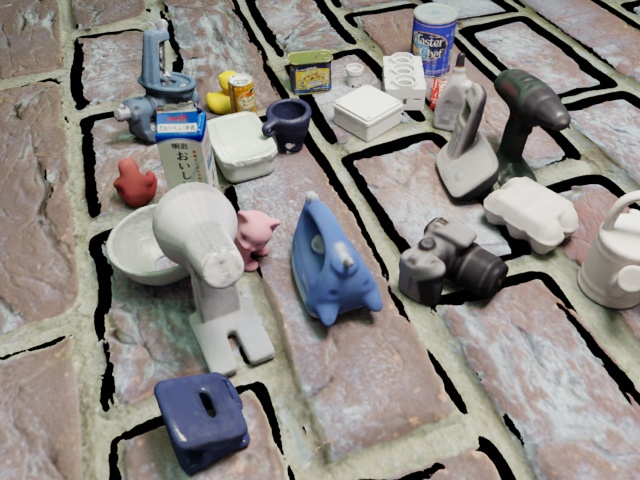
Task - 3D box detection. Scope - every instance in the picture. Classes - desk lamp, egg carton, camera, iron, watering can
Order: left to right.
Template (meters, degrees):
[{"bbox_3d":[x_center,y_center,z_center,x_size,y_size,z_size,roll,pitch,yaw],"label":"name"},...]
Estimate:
[{"bbox_3d":[-0.148,0.050,0.814,0.118,0.214,0.202,-21,49,-18],"label":"desk lamp"},{"bbox_3d":[0.008,0.003,0.906,0.119,0.141,0.257,-15,47,-13],"label":"iron"},{"bbox_3d":[0.214,0.036,0.896,0.136,0.101,0.143,32,54,29],"label":"camera"},{"bbox_3d":[0.365,-0.045,0.994,0.107,0.069,0.150,-33,53,-27],"label":"egg carton"},{"bbox_3d":[0.463,0.012,0.848,0.101,0.194,0.173,0,46,2],"label":"watering can"}]

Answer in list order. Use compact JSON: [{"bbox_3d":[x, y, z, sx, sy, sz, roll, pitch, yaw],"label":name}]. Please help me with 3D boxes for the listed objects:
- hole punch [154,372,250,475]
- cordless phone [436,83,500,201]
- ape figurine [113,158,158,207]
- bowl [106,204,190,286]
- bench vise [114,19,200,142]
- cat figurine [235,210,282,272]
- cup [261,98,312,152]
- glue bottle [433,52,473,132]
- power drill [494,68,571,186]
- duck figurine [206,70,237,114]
[{"bbox_3d":[-0.149,0.221,0.732,0.101,0.091,0.108,-23,49,-19],"label":"hole punch"},{"bbox_3d":[0.278,-0.177,1.045,0.094,0.185,0.147,-8,46,-6],"label":"cordless phone"},{"bbox_3d":[-0.347,-0.114,1.064,0.078,0.092,0.076,-4,46,-2],"label":"ape figurine"},{"bbox_3d":[-0.258,0.018,0.945,0.167,0.075,0.167,-1,46,1],"label":"bowl"},{"bbox_3d":[-0.335,-0.324,1.181,0.121,0.220,0.207,10,47,11],"label":"bench vise"},{"bbox_3d":[-0.128,-0.015,0.943,0.127,0.118,0.067,18,49,18],"label":"cat figurine"},{"bbox_3d":[-0.069,-0.219,1.159,0.091,0.095,0.118,31,54,28],"label":"cup"},{"bbox_3d":[0.280,-0.304,1.177,0.078,0.173,0.037,15,48,16],"label":"glue bottle"},{"bbox_3d":[0.375,-0.201,1.049,0.075,0.209,0.229,-7,46,-5],"label":"power drill"},{"bbox_3d":[-0.206,-0.336,1.283,0.104,0.086,0.077,-13,47,-11],"label":"duck figurine"}]
